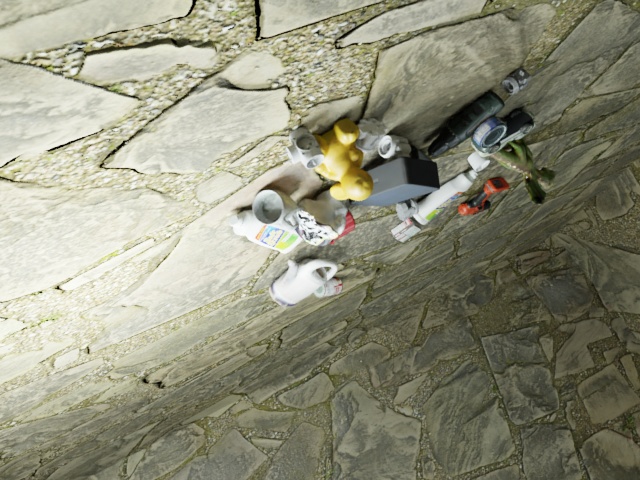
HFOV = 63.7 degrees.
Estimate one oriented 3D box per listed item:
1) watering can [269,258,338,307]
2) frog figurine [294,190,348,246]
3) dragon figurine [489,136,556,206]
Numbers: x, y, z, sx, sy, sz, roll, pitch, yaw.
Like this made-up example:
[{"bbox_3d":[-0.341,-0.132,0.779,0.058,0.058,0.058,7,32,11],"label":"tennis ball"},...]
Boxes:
[{"bbox_3d":[-0.074,0.124,1.654,0.222,0.105,0.346,-37,158,19],"label":"watering can"},{"bbox_3d":[0.004,-0.067,1.332,0.163,0.137,0.120,-64,172,-50],"label":"frog figurine"},{"bbox_3d":[0.668,-0.224,1.693,0.413,0.246,0.120,-11,156,-45],"label":"dragon figurine"}]
